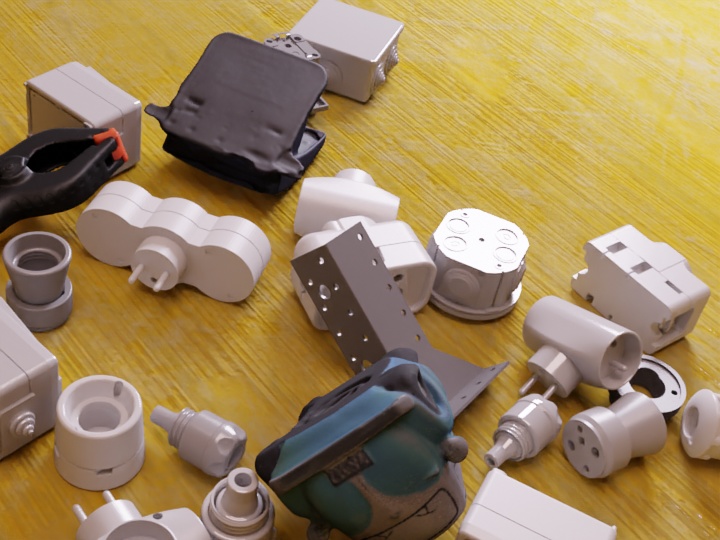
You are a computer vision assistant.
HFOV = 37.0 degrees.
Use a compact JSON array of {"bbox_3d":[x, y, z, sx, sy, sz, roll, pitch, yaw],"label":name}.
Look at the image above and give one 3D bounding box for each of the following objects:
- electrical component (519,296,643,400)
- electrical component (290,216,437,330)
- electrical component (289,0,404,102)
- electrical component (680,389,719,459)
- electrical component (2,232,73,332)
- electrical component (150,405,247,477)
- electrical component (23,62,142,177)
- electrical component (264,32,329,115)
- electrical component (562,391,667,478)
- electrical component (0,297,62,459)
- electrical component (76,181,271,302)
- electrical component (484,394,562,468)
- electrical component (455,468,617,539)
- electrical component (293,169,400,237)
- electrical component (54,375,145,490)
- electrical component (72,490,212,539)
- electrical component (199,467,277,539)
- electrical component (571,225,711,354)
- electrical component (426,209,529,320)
[{"bbox_3d":[0.145,0.063,0.761,0.079,0.043,0.077,-46,38,-13],"label":"electrical component"},{"bbox_3d":[0.000,0.000,0.794,0.095,0.053,0.059,-10,46,-23],"label":"electrical component"},{"bbox_3d":[-0.015,-0.210,1.030,0.100,0.048,0.099,20,42,9],"label":"electrical component"},{"bbox_3d":[0.256,0.111,0.741,0.062,0.048,0.048,14,41,-8],"label":"electrical component"},{"bbox_3d":[-0.219,0.008,0.732,0.045,0.055,0.045,7,41,-6],"label":"electrical component"},{"bbox_3d":[-0.103,0.103,0.671,0.061,0.035,0.035,25,43,17],"label":"electrical component"},{"bbox_3d":[-0.226,-0.124,0.873,0.096,0.061,0.061,33,46,22],"label":"electrical component"},{"bbox_3d":[-0.065,-0.174,0.968,0.042,0.063,0.081,-18,50,-29],"label":"electrical component"},{"bbox_3d":[0.170,0.110,0.719,0.055,0.045,0.045,-16,49,-28],"label":"electrical component"},{"bbox_3d":[-0.223,0.067,0.660,0.096,0.061,0.061,36,46,25],"label":"electrical component"},{"bbox_3d":[-0.141,-0.011,0.775,0.138,0.052,0.073,18,42,7],"label":"electrical component"},{"bbox_3d":[0.105,0.110,0.712,0.035,0.035,0.061,36,49,25],"label":"electrical component"},{"bbox_3d":[0.101,0.172,0.620,0.096,0.061,0.061,24,42,14],"label":"electrical component"},{"bbox_3d":[-0.008,-0.054,0.861,0.077,0.044,0.079,12,41,0],"label":"electrical component"},{"bbox_3d":[-0.158,0.097,0.653,0.055,0.047,0.055,7,42,-6],"label":"electrical component"},{"bbox_3d":[-0.132,0.155,0.597,0.077,0.044,0.079,-21,51,-32],"label":"electrical component"},{"bbox_3d":[-0.070,0.139,0.616,0.048,0.062,0.048,7,42,-6],"label":"electrical component"},{"bbox_3d":[0.220,0.012,0.836,0.056,0.050,0.089,-21,50,-32],"label":"electrical component"},{"bbox_3d":[0.087,-0.004,0.823,0.080,0.051,0.080,7,41,-6],"label":"electrical component"}]
